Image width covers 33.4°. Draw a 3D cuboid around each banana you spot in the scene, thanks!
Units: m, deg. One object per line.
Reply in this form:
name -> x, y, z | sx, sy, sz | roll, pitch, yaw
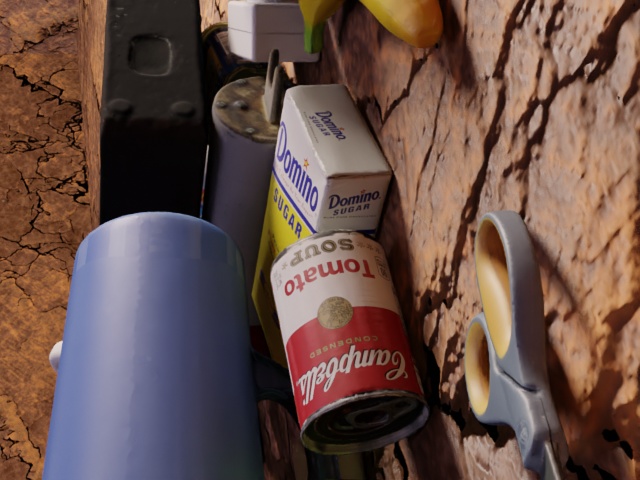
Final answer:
banana -> 0.022, -0.138, 0.576 | 0.198, 0.037, 0.069 | -148, 39, -73

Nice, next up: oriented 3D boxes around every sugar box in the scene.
sugar box -> -0.005, 0.001, 0.665 | 0.093, 0.048, 0.176 | -113, 24, -45

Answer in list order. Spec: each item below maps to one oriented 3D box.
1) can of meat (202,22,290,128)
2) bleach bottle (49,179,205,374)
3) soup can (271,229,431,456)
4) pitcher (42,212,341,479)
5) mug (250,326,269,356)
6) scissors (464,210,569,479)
can of meat -> -0.061, -0.106, 0.829 | 0.084, 0.057, 0.102 | -117, 29, -53
bleach bottle -> -0.117, 0.010, 0.862 | 0.068, 0.103, 0.250 | 67, -143, -51
soup can -> 0.014, 0.054, 0.570 | 0.069, 0.068, 0.102 | 109, 154, -52
pitcher -> -0.084, 0.108, 0.618 | 0.145, 0.149, 0.243 | -27, 48, 29
mug -> -0.084, 0.063, 0.903 | 0.117, 0.093, 0.081 | -47, 41, 12
scissors -> 0.076, 0.078, 0.394 | 0.096, 0.016, 0.201 | 96, 173, -50
